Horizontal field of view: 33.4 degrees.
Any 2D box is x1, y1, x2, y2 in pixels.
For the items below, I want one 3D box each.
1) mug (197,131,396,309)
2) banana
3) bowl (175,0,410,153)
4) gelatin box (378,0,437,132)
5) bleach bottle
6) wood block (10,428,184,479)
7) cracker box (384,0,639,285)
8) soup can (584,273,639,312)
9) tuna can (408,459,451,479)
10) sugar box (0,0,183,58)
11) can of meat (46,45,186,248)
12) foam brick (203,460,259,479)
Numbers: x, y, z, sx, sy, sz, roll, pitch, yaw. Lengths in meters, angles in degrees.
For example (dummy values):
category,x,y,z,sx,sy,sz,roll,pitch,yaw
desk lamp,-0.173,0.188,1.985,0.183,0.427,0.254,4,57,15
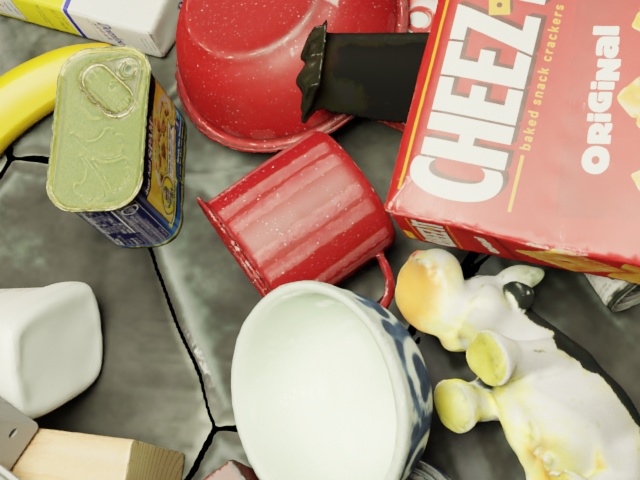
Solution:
category,x,y,z,sx,sy,sz,roll,pitch,yaw
mug,-0.004,0.001,0.605,0.081,0.093,0.117,-35,77,-6
banana,-0.212,-0.059,0.696,0.069,0.037,0.198,33,83,-2
bowl,-0.029,-0.137,0.651,0.162,0.055,0.162,-10,64,20
gelatin box,0.064,-0.109,0.654,0.073,0.030,0.089,27,80,18
bleach bottle,-0.266,0.062,0.643,0.251,0.102,0.068,0,101,19
wood block,-0.193,0.148,0.595,0.206,0.090,0.090,4,74,13
cracker box,0.156,-0.063,0.522,0.214,0.072,0.164,12,82,18
soup can,0.159,-0.020,0.586,0.068,0.068,0.102,-31,70,1
tuna can,0.040,0.158,0.574,0.086,0.033,0.086,-3,73,11
sugar box,-0.169,-0.189,0.721,0.176,0.048,0.093,18,77,13
can of meat,-0.118,-0.053,0.646,0.057,0.084,0.102,-2,73,11
foam brick,-0.043,0.156,0.569,0.053,0.078,0.051,-38,69,-4
